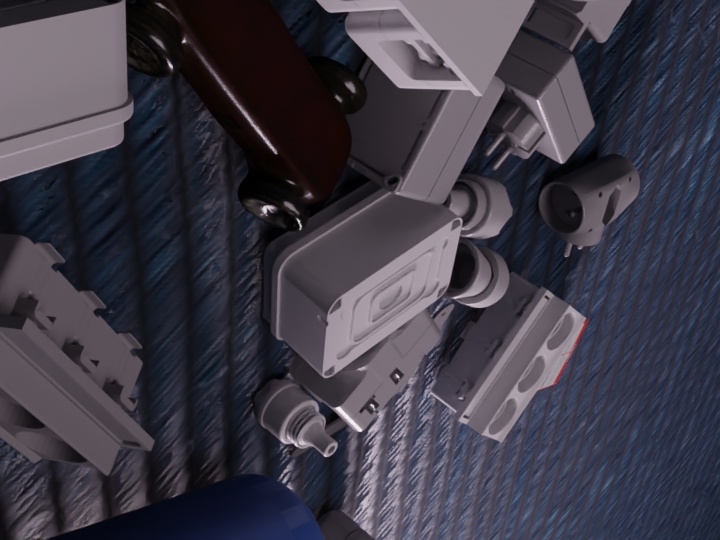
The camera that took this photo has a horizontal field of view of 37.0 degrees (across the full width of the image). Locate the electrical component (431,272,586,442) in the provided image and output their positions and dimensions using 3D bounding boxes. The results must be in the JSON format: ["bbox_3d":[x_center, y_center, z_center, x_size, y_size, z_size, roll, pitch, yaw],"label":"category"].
[{"bbox_3d":[0.116,0.068,0.864,0.121,0.063,0.079,-56,148,3],"label":"electrical component"}]

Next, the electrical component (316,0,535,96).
[{"bbox_3d":[0.047,-0.187,0.488,0.105,0.060,0.186,40,72,-38],"label":"electrical component"}]

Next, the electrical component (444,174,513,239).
[{"bbox_3d":[0.071,-0.044,0.721,0.062,0.043,0.043,4,116,-53],"label":"electrical component"}]

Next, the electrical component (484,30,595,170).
[{"bbox_3d":[0.109,-0.100,0.714,0.075,0.047,0.083,-50,148,-7],"label":"electrical component"}]

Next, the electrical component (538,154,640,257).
[{"bbox_3d":[0.179,-0.046,0.858,0.077,0.043,0.079,-26,138,-38],"label":"electrical component"}]

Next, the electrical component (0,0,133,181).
[{"bbox_3d":[-0.146,-0.070,0.382,0.113,0.078,0.057,-25,135,-38],"label":"electrical component"}]

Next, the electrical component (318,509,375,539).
[{"bbox_3d":[-0.013,0.234,0.853,0.054,0.059,0.095,-44,146,-18],"label":"electrical component"}]

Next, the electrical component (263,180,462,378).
[{"bbox_3d":[0.000,0.000,0.648,0.113,0.057,0.078,-34,150,-30],"label":"electrical component"}]

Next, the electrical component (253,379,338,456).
[{"bbox_3d":[-0.039,0.097,0.690,0.035,0.061,0.035,-33,142,-30],"label":"electrical component"}]

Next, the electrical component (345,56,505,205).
[{"bbox_3d":[0.036,-0.093,0.611,0.061,0.062,0.096,9,113,-55],"label":"electrical component"}]

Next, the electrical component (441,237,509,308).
[{"bbox_3d":[0.077,0.002,0.770,0.055,0.045,0.045,18,105,-57],"label":"electrical component"}]

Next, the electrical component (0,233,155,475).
[{"bbox_3d":[-0.148,0.038,0.486,0.121,0.079,0.063,64,36,-54],"label":"electrical component"}]

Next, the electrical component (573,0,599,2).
[{"bbox_3d":[0.123,-0.200,0.590,0.060,0.108,0.108,-6,124,-58],"label":"electrical component"}]

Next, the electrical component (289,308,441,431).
[{"bbox_3d":[0.003,0.052,0.713,0.089,0.050,0.055,-49,148,-9],"label":"electrical component"}]

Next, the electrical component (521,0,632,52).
[{"bbox_3d":[0.144,-0.180,0.692,0.081,0.042,0.064,-58,151,8],"label":"electrical component"}]
